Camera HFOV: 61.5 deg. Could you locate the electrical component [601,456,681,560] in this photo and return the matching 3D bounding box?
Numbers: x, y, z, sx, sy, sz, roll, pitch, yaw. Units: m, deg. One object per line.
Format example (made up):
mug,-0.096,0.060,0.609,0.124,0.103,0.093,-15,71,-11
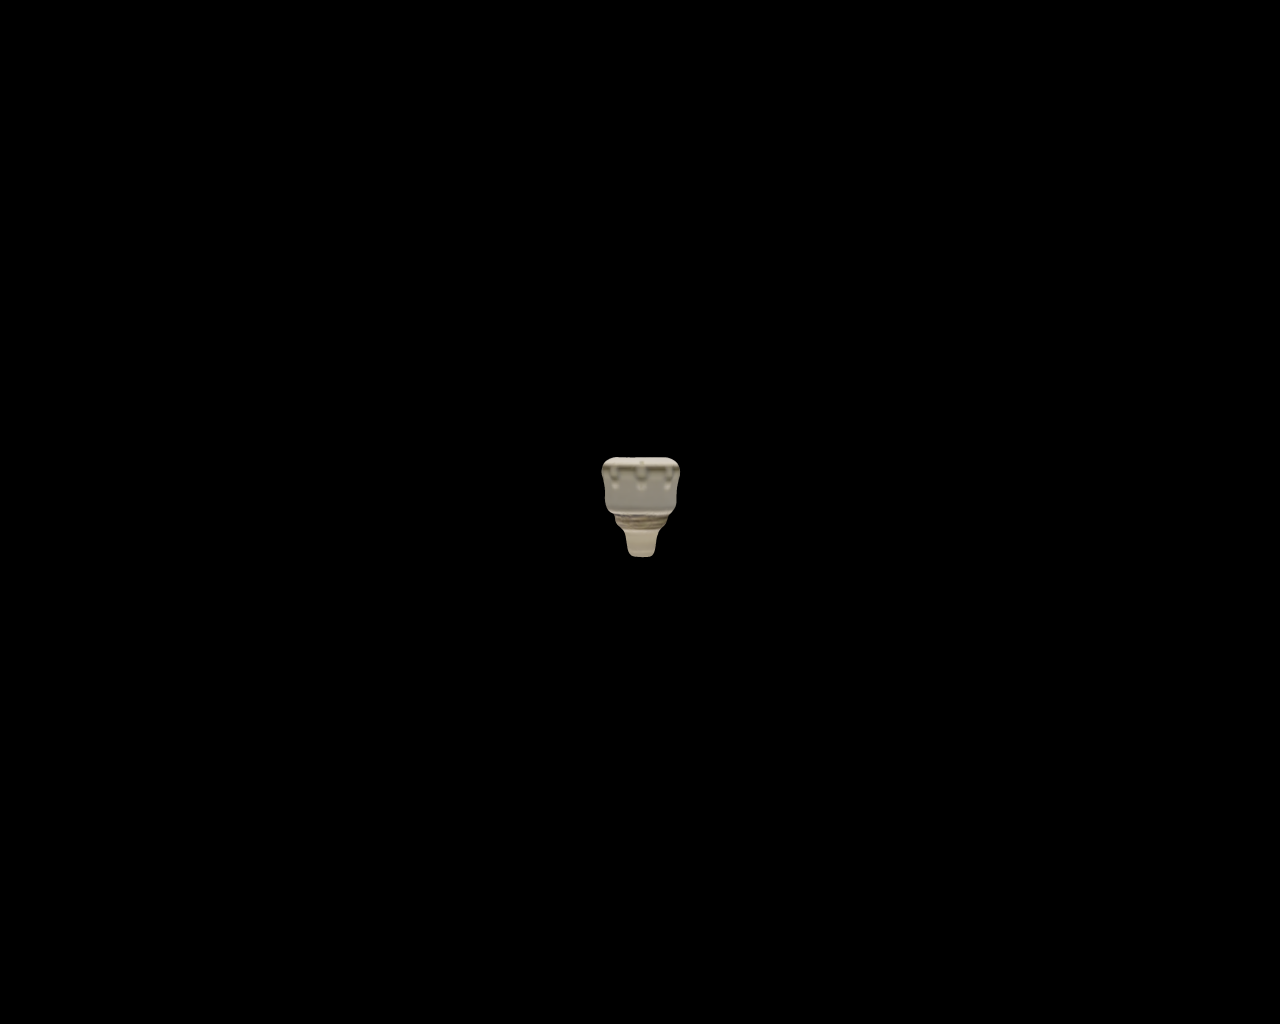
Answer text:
electrical component,0.001,-0.003,0.650,0.048,0.062,0.048,0,4,0
